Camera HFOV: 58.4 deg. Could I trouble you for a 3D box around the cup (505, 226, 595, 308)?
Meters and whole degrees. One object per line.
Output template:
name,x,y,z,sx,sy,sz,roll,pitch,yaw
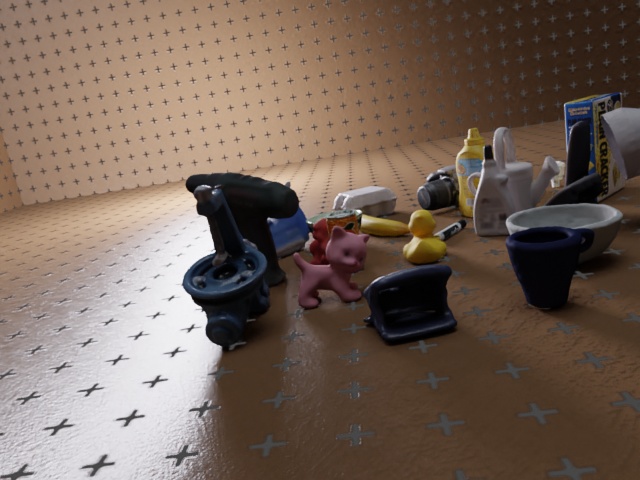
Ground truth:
cup,0.302,0.035,0.742,0.118,0.095,0.091,-12,14,-11

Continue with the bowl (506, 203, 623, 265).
bowl,0.377,-0.003,0.889,0.167,0.075,0.167,-9,14,2

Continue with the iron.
iron,-0.131,-0.030,1.201,0.118,0.141,0.259,3,19,42

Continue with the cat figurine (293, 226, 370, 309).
cat figurine,0.021,0.034,0.886,0.128,0.118,0.067,-10,14,-2

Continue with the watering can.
watering can,0.382,-0.129,1.144,0.172,0.194,0.101,-6,14,15

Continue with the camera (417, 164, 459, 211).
camera,0.296,-0.127,1.388,0.137,0.101,0.142,-15,15,-23

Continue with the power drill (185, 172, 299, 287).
power drill,-0.136,-0.022,1.029,0.228,0.208,0.076,-1,16,30

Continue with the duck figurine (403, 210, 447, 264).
duck figurine,0.184,-0.010,1.023,0.077,0.086,0.105,-6,14,13

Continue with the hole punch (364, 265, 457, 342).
hole punch,0.110,0.070,0.740,0.109,0.091,0.101,-11,14,-7

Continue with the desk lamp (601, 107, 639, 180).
desk lamp,0.593,-0.132,0.973,0.202,0.214,0.118,-5,15,18

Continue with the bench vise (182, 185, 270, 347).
bench vise,-0.143,0.021,0.836,0.121,0.220,0.207,-12,14,-8

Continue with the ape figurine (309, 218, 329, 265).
ape figurine,0.010,0.004,1.072,0.076,0.092,0.077,-10,14,-2

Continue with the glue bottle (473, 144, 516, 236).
glue bottle,0.326,-0.094,1.084,0.077,0.173,0.037,-1,16,31

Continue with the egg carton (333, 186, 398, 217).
egg carton,0.112,-0.090,1.433,0.151,0.069,0.107,-15,15,-23

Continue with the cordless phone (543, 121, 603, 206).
cordless phone,0.473,-0.126,1.088,0.093,0.185,0.148,5,20,45
